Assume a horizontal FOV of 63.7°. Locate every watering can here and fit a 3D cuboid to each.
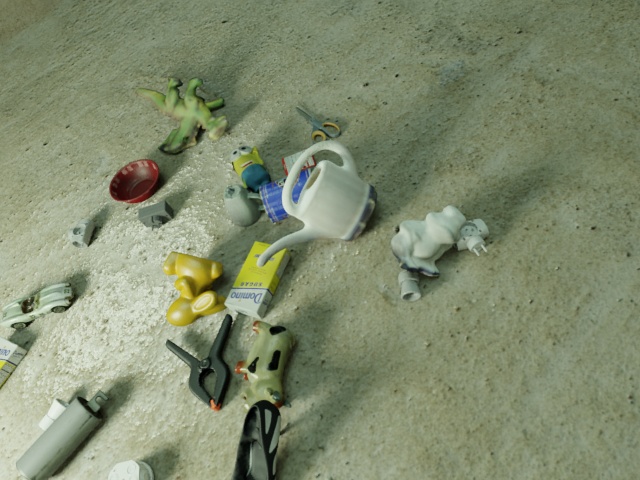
[{"bbox_3d":[0.004,-0.061,1.217,0.223,0.350,0.104,27,-9,-17],"label":"watering can"}]

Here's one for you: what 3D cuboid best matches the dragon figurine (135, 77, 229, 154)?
[{"bbox_3d":[-0.456,-0.389,1.649,0.410,0.247,0.120,4,-24,22],"label":"dragon figurine"}]

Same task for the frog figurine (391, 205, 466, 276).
[{"bbox_3d":[0.233,-0.011,1.119,0.137,0.158,0.124,20,12,-20],"label":"frog figurine"}]
